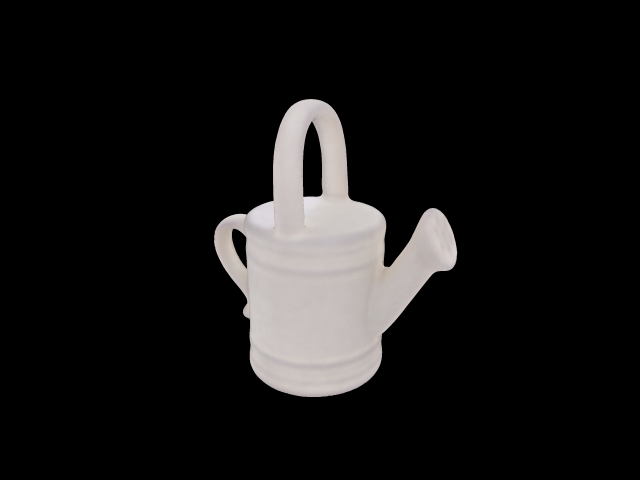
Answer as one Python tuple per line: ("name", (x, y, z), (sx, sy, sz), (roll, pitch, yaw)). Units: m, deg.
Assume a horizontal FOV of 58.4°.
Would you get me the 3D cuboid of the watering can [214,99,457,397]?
("watering can", (0.005, 0.001, 0.402), (0.172, 0.194, 0.101), (1, 20, 3))
